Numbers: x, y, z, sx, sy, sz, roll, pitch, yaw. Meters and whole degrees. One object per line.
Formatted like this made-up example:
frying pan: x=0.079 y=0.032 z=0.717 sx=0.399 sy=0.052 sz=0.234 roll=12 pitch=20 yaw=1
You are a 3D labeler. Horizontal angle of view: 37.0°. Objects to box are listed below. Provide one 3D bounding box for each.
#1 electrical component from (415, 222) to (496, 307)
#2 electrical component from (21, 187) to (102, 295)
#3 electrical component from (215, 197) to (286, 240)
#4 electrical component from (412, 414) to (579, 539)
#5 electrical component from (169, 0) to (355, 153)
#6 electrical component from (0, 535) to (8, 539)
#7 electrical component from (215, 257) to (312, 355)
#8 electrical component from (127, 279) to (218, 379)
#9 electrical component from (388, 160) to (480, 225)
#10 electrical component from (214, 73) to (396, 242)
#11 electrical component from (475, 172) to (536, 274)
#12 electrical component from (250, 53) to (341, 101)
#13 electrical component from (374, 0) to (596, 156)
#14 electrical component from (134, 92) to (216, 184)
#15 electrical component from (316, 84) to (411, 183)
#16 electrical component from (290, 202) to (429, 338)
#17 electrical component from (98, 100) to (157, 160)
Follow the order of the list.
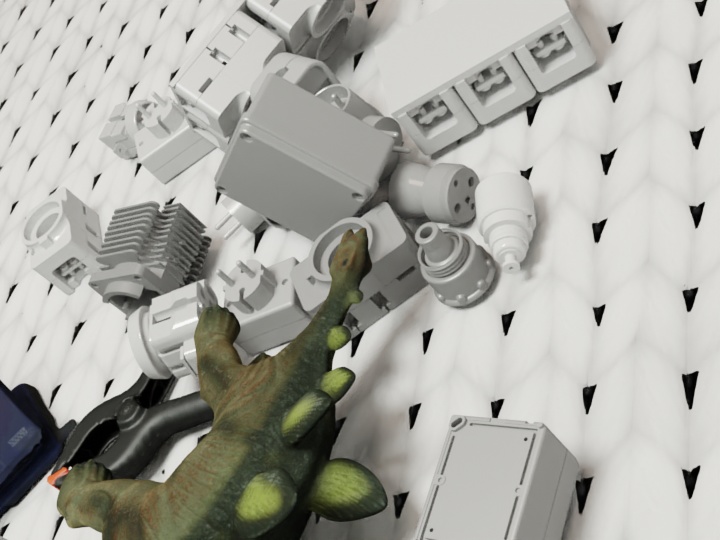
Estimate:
electrical component: x=0.060 y=-0.008 z=0.732 sx=0.048 sy=0.062 sz=0.048 roll=-21 pitch=46 yaw=24
electrical component: x=-0.284 y=-0.031 z=1.027 sx=0.050 sy=0.055 sz=0.089 roll=-34 pitch=42 yaw=11
electrical component: x=-0.090 y=-0.058 z=0.906 sx=0.079 sy=0.043 sz=0.077 roll=-45 pitch=41 yaw=-1
electrical component: x=0.077 y=0.137 z=0.600 sx=0.062 sy=0.061 sz=0.096 roll=-1 pitch=57 yaw=38
electrical component: x=-0.078 y=-0.197 z=0.952 sx=0.060 sy=0.105 sz=0.186 roll=36 pitch=80 yaw=9
electrical component: x=-0.302 y=0.239 z=0.816 sx=0.095 sy=0.059 sz=0.053 roll=-26 pitch=44 yaw=19
electrical component: x=-0.077 y=0.018 z=0.808 sx=0.066 sy=0.076 sz=0.047 roll=-22 pitch=46 yaw=23
electrical component: x=-0.136 y=0.048 z=0.803 sx=0.057 sy=0.058 sz=0.078 roll=-20 pitch=42 yaw=8
electrical component: x=0.055 y=-0.057 z=0.790 sx=0.055 sy=0.045 sz=0.045 roll=9 pitch=63 yaw=42
electrical component: x=-0.044 y=-0.080 z=0.810 sx=0.056 sy=0.109 sz=0.108 roll=-66 pitch=8 yaw=-27
electrical component: x=0.100 y=-0.031 z=0.736 sx=0.040 sy=0.040 sz=0.078 roll=-21 pitch=46 yaw=24
electrical component: x=-0.043 y=-0.132 z=0.890 sx=0.059 sy=0.095 sz=0.053 roll=25 pitch=75 yaw=47
electrical component: x=0.096 y=-0.164 z=0.833 sx=0.150 sy=0.061 sz=0.089 roll=-28 pitch=44 yaw=17
electrical component: x=-0.181 y=-0.138 z=1.019 sx=0.083 sy=0.075 sz=0.047 roll=-33 pitch=44 yaw=11
electrical component: x=0.006 y=-0.103 z=0.842 sx=0.079 sy=0.077 sz=0.044 roll=14 pitch=67 yaw=44
electrical component: x=0.000 y=0.000 z=0.778 sx=0.089 sy=0.055 sz=0.050 roll=-36 pitch=42 yaw=9
electrical component: x=-0.225 y=-0.143 z=1.082 sx=0.055 sy=0.048 sz=0.066 roll=-9 pitch=52 yaw=43
